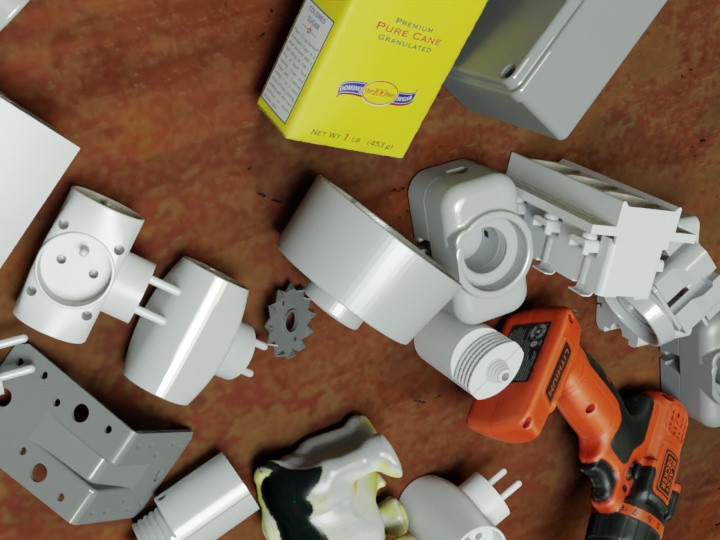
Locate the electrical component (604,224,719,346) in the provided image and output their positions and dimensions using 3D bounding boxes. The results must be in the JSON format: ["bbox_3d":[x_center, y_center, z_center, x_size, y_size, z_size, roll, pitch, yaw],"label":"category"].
[{"bbox_3d":[0.198,0.013,0.705,0.057,0.058,0.078,-42,116,-6],"label":"electrical component"}]

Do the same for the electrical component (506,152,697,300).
[{"bbox_3d":[0.140,-0.028,0.684,0.079,0.121,0.063,4,107,-27],"label":"electrical component"}]

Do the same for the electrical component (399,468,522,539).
[{"bbox_3d":[0.076,0.167,0.743,0.079,0.077,0.044,-37,119,-11],"label":"electrical component"}]

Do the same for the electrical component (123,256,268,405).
[{"bbox_3d":[-0.090,0.042,0.642,0.079,0.043,0.077,28,90,-38],"label":"electrical component"}]

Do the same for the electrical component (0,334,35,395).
[{"bbox_3d":[-0.219,0.055,0.584,0.079,0.043,0.077,-15,112,-21],"label":"electrical component"}]

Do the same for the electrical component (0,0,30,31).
[{"bbox_3d":[-0.196,-0.150,0.530,0.044,0.044,0.065,-48,115,-4],"label":"electrical component"}]

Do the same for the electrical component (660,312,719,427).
[{"bbox_3d":[0.267,0.066,0.812,0.054,0.059,0.095,-16,113,-20],"label":"electrical component"}]

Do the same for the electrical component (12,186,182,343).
[{"bbox_3d":[-0.140,0.005,0.599,0.079,0.044,0.077,26,94,-12],"label":"electrical component"}]

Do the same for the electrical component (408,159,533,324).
[{"bbox_3d":[0.072,-0.017,0.691,0.054,0.059,0.095,-18,113,-20],"label":"electrical component"}]

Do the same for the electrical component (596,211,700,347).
[{"bbox_3d":[0.208,0.002,0.768,0.056,0.050,0.089,-9,110,-22],"label":"electrical component"}]

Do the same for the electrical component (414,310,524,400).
[{"bbox_3d":[0.073,0.055,0.702,0.043,0.081,0.043,-8,110,-24],"label":"electrical component"}]

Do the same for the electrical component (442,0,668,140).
[{"bbox_3d":[0.106,-0.143,0.638,0.056,0.109,0.108,37,88,-33],"label":"electrical component"}]

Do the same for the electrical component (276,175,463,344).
[{"bbox_3d":[0.000,0.000,0.637,0.108,0.108,0.060,35,95,-30],"label":"electrical component"}]

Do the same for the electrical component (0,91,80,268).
[{"bbox_3d":[-0.249,-0.070,0.518,0.186,0.060,0.105,34,90,-30],"label":"electrical component"}]

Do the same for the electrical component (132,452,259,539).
[{"bbox_3d":[-0.108,0.154,0.669,0.081,0.043,0.043,-34,118,-12],"label":"electrical component"}]
